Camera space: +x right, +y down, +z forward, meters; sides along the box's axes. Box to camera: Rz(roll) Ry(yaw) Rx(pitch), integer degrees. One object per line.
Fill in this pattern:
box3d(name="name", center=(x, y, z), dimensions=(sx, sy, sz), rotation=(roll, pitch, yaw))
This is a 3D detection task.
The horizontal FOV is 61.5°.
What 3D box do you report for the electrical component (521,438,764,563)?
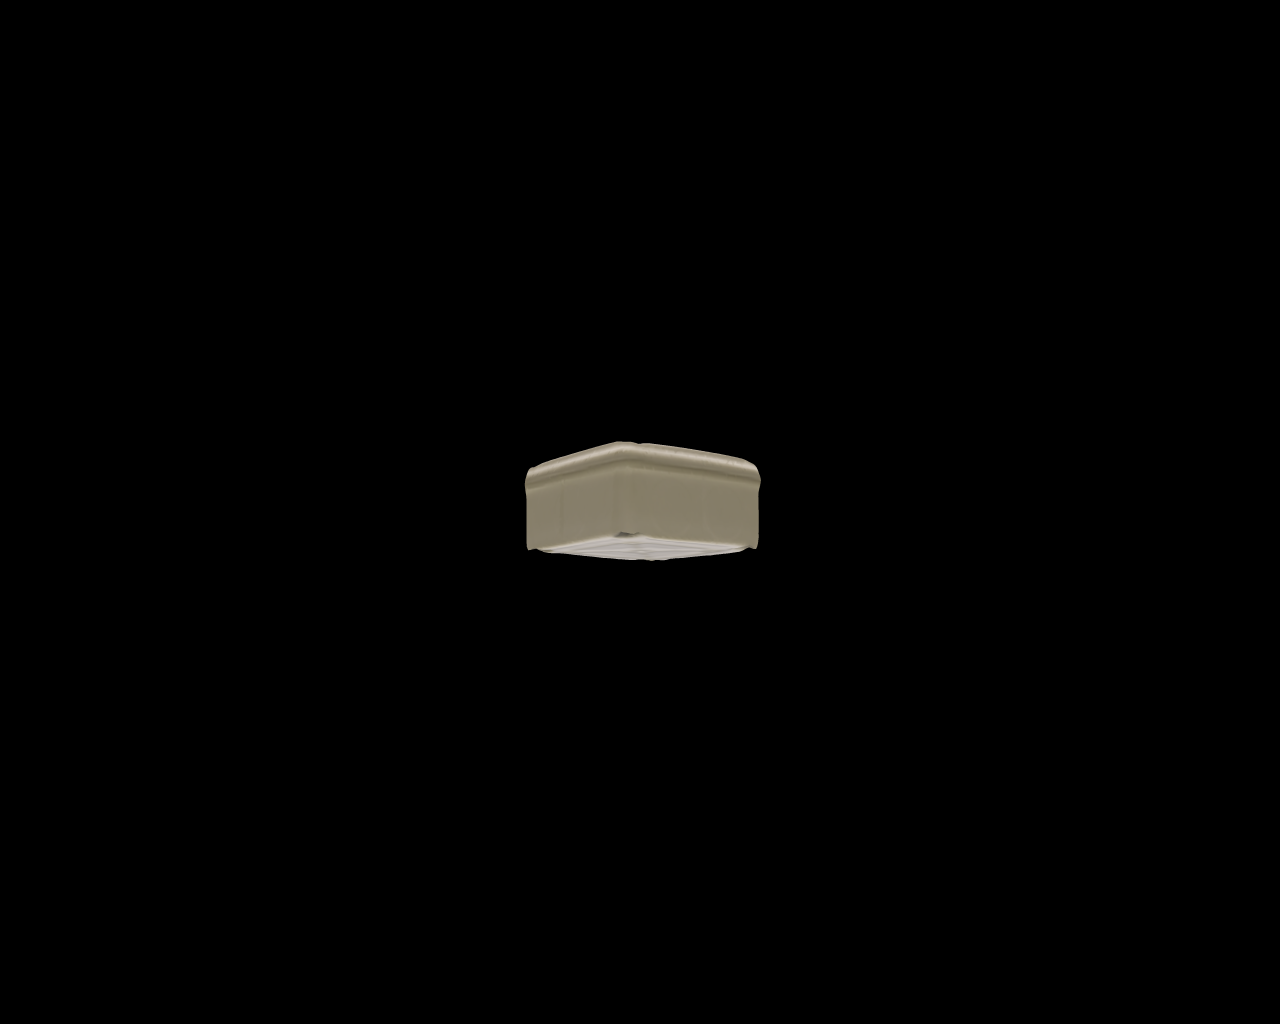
box3d(name="electrical component", center=(0.001, -0.003, 0.650), dimensions=(0.109, 0.056, 0.108), rotation=(7, -11, -39))
